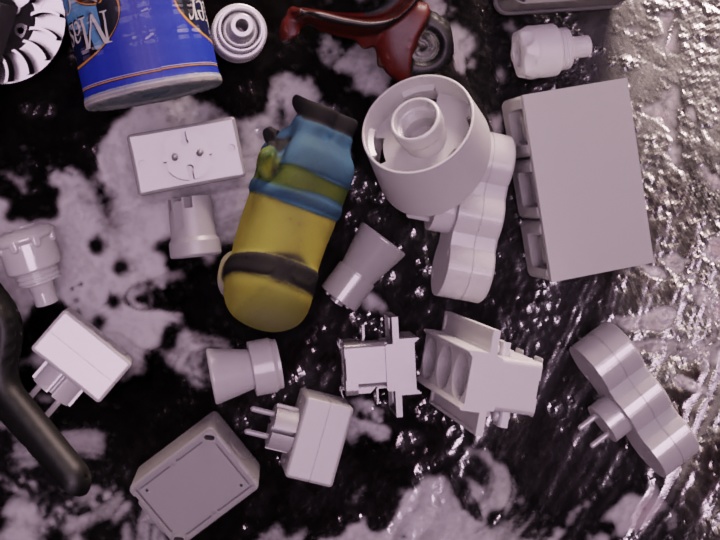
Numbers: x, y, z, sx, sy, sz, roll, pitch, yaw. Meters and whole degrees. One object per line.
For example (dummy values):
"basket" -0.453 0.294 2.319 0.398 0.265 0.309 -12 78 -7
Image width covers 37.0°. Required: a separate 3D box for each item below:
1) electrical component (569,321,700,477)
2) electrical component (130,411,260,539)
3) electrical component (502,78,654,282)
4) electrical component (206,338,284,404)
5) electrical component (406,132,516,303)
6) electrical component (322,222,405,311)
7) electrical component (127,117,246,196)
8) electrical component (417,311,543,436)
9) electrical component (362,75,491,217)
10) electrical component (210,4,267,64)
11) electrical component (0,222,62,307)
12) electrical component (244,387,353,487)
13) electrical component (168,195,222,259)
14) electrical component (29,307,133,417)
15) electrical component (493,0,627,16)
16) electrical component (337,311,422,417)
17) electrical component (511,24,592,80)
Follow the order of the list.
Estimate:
"electrical component" 0.217 0.119 0.904 0.074 0.052 0.138 -36 98 -6
"electrical component" -0.133 0.165 0.845 0.096 0.061 0.061 -37 99 2
"electrical component" 0.176 -0.073 0.879 0.089 0.062 0.150 -11 96 -9
"electrical component" -0.091 0.079 0.852 0.055 0.045 0.045 -10 96 -9
"electrical component" 0.074 -0.047 0.868 0.074 0.052 0.138 11 91 -10
"electrical component" 0.000 0.000 0.865 0.044 0.044 0.065 36 92 -10
"electrical component" -0.132 -0.087 0.817 0.083 0.076 0.047 -11 96 -9
"electrical component" 0.093 0.080 0.845 0.063 0.121 0.078 9 92 -13
"electrical component" 0.051 -0.099 0.838 0.099 0.064 0.099 -10 61 17
"electrical component" -0.092 -0.183 0.825 0.043 0.062 0.043 -1 94 -10
"electrical component" -0.248 -0.003 0.820 0.048 0.048 0.062 -17 103 -8
"electrical component" -0.053 0.128 0.860 0.077 0.047 0.065 15 91 -10
"electrical component" -0.131 -0.033 0.840 0.040 0.040 0.046 -7 90 -9
"electrical component" -0.225 0.079 0.827 0.066 0.047 0.076 41 84 -9
"electrical component" 0.164 -0.250 0.867 0.113 0.057 0.078 -6 95 -9
"electrical component" 0.014 0.077 0.872 0.064 0.042 0.081 -4 94 -6
"electrical component" 0.158 -0.179 0.878 0.062 0.043 0.043 -8 95 -10
